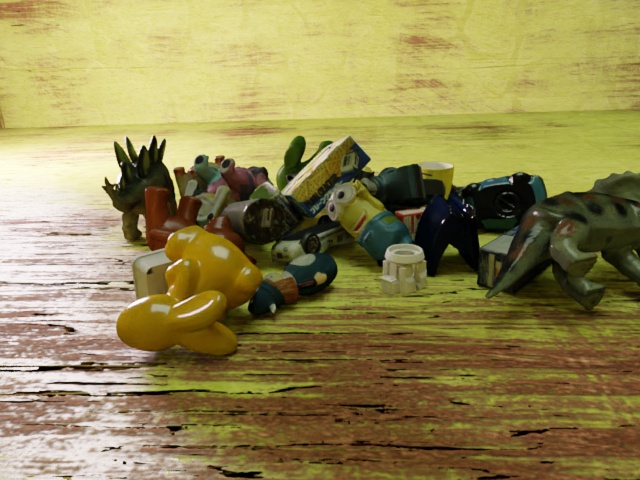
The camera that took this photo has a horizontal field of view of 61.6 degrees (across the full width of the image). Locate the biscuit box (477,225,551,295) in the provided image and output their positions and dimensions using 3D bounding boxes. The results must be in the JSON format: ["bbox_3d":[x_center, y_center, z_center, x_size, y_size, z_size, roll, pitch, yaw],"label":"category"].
[{"bbox_3d":[0.317,0.018,0.833,0.059,0.062,0.202,14,24,41],"label":"biscuit box"}]

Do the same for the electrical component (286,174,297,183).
[{"bbox_3d":[-0.025,-0.109,1.226,0.048,0.074,0.119,-15,25,-35],"label":"electrical component"}]

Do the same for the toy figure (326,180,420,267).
[{"bbox_3d":[0.085,-0.023,0.888,0.180,0.082,0.089,42,-2,21],"label":"toy figure"}]

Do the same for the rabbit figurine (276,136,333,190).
[{"bbox_3d":[-0.035,-0.169,1.324,0.170,0.158,0.121,-14,26,14],"label":"rabbit figurine"}]

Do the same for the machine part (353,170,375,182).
[{"bbox_3d":[0.134,-0.107,1.177,0.139,0.039,0.084,22,61,5],"label":"machine part"}]

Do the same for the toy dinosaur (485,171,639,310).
[{"bbox_3d":[0.366,-0.012,0.747,0.405,0.131,0.192,-2,35,-19],"label":"toy dinosaur"}]

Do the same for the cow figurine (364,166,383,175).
[{"bbox_3d":[0.095,-0.122,1.252,0.167,0.068,0.098,-9,-19,-23],"label":"cow figurine"}]

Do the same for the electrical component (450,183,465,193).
[{"bbox_3d":[0.339,-0.112,1.233,0.102,0.045,0.078,1,21,10],"label":"electrical component"}]

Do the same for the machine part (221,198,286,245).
[{"bbox_3d":[-0.122,-0.031,0.942,0.079,0.079,0.243,-11,6,-24],"label":"machine part"}]

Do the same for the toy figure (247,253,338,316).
[{"bbox_3d":[-0.042,0.061,0.764,0.154,0.058,0.064,-22,-11,-41],"label":"toy figure"}]

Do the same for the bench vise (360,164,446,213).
[{"bbox_3d":[0.121,-0.081,1.055,0.223,0.128,0.241,-19,3,-42],"label":"bench vise"}]

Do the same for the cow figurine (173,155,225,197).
[{"bbox_3d":[-0.245,-0.126,1.221,0.086,0.127,0.195,5,22,20],"label":"cow figurine"}]

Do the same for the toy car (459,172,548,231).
[{"bbox_3d":[0.351,-0.065,1.036,0.162,0.109,0.103,-8,-7,19],"label":"toy car"}]

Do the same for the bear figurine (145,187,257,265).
[{"bbox_3d":[-0.200,-0.016,0.898,0.196,0.132,0.120,4,-6,34],"label":"bear figurine"}]

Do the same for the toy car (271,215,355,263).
[{"bbox_3d":[-0.002,-0.003,0.944,0.074,0.056,0.202,5,18,39],"label":"toy car"}]

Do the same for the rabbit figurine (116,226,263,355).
[{"bbox_3d":[-0.162,0.083,0.670,0.173,0.121,0.163,-33,43,-32],"label":"rabbit figurine"}]

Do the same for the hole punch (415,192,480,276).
[{"bbox_3d":[0.198,-0.010,0.863,0.092,0.115,0.142,-10,18,3],"label":"hole punch"}]

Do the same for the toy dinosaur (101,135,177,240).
[{"bbox_3d":[-0.347,-0.100,1.048,0.105,0.198,0.472,-8,18,-7],"label":"toy dinosaur"}]

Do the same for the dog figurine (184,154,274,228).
[{"bbox_3d":[-0.175,-0.085,1.146,0.109,0.191,0.219,5,-14,29],"label":"dog figurine"}]
